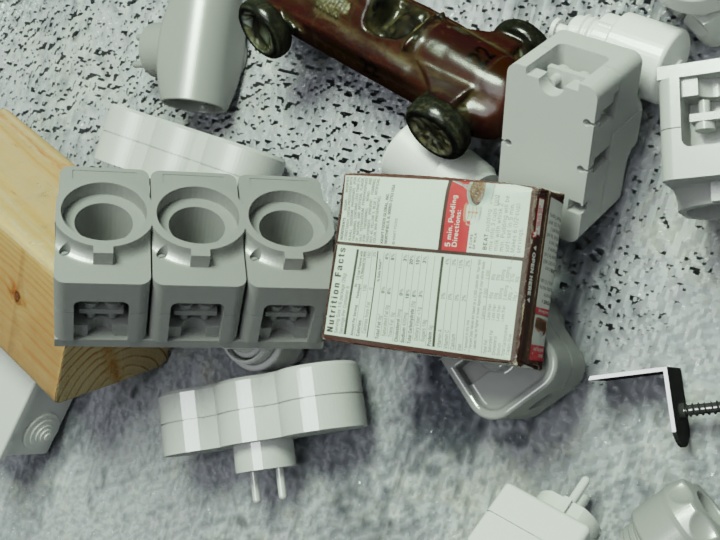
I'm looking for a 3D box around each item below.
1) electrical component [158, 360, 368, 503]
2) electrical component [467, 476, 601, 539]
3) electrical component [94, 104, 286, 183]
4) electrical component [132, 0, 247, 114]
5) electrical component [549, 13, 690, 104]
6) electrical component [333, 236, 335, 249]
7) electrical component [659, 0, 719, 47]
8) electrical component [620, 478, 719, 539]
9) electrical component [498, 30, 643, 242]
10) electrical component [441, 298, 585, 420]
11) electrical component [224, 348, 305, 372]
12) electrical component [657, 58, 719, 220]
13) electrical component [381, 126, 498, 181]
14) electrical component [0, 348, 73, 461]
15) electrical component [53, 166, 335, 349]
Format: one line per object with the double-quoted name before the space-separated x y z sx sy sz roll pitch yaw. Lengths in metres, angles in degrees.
"electrical component" -0.059 0.102 0.647 0.138 0.052 0.073 -14 77 27
"electrical component" 0.097 0.139 0.548 0.047 0.083 0.075 25 59 29
"electrical component" -0.117 -0.055 0.699 0.138 0.052 0.073 20 94 30
"electrical component" -0.119 -0.146 0.715 0.079 0.044 0.077 5 86 30
"electrical component" 0.137 -0.117 0.570 0.078 0.040 0.040 27 97 29
"electrical component" 0.000 0.000 0.634 0.078 0.040 0.040 36 102 45
"electrical component" 0.177 -0.151 0.541 0.058 0.057 0.078 -44 66 18
"electrical component" 0.149 0.136 0.531 0.062 0.043 0.043 -43 66 20
"electrical component" 0.109 -0.071 0.554 0.050 0.056 0.089 25 135 29
"electrical component" 0.074 0.031 0.577 0.054 0.059 0.095 -40 67 20
"electrical component" -0.063 0.040 0.651 0.043 0.062 0.043 -4 82 29
"electrical component" 0.221 -0.061 0.487 0.150 0.089 0.061 -4 82 29
"electrical component" 0.046 -0.054 0.611 0.055 0.045 0.045 44 105 26
"electrical component" -0.246 0.074 0.758 0.100 0.048 0.099 32 100 29
"electrical component" -0.094 -0.009 0.609 0.061 0.150 0.089 106 160 -45
